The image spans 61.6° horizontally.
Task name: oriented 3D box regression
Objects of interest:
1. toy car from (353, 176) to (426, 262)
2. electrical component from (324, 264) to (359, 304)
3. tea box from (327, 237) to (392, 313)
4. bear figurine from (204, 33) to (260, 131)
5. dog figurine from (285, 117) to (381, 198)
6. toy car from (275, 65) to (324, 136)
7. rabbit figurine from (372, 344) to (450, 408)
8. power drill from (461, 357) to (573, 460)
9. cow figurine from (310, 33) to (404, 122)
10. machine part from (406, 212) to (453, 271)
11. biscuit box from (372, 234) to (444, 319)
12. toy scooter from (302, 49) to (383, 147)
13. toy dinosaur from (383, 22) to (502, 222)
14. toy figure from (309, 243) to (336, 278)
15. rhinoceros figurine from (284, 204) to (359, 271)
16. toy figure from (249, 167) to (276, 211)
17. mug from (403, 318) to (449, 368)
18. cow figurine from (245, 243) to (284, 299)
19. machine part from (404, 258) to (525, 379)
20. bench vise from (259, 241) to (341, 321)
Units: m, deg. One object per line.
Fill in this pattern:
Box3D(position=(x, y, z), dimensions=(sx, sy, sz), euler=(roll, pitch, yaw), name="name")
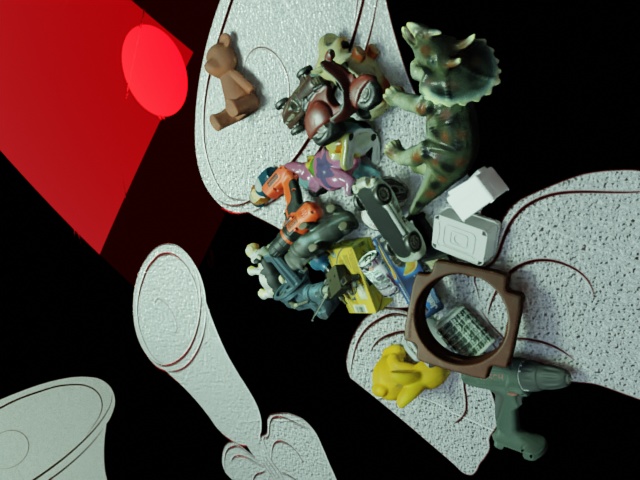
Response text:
Box3D(position=(0.136, -0.041, 1.061), dimensions=(0.073, 0.056, 0.201), euler=(-15, 114, 52), name="toy car")
Box3D(position=(0.049, 0.101, 1.240), dimensions=(0.102, 0.045, 0.078), euler=(-57, 39, 46), name="electrical component")
Box3D(position=(0.092, 0.084, 1.268), dimensions=(0.098, 0.068, 0.169), euler=(-6, 106, 49), name="tea box")
Box3D(position=(-0.231, -0.384, 1.299), dimensions=(0.120, 0.132, 0.195), euler=(-19, 104, 46), name="bear figurine")
Box3D(position=(0.018, -0.176, 1.167), dimensions=(0.219, 0.108, 0.191), euler=(20, 127, 43), name="dog figurine")
Box3D(position=(-0.045, -0.300, 1.187), dimensions=(0.089, 0.053, 0.202), euler=(58, 150, -1), name="toy car")
Box3D(position=(0.208, 0.307, 1.232), dimensions=(0.173, 0.162, 0.121), euler=(-15, 88, 33), name="rabbit figurine")
Box3D(position=(0.398, 0.329, 1.072), dimensions=(0.232, 0.086, 0.207), euler=(1, 117, 49), name="power drill")
Box3D(position=(0.062, -0.320, 1.051), dimensions=(0.127, 0.085, 0.195), euler=(-38, 83, 45), name="cow figurine")
Box3D(position=(0.225, 0.006, 1.103), dimensions=(0.139, 0.039, 0.084), euler=(60, 150, -2), name="machine part")
Box3D(position=(0.187, 0.070, 1.145), dimensions=(0.202, 0.059, 0.063), euler=(60, 175, 2), name="biscuit box")
Box3D(position=(0.024, -0.268, 0.999), dimensions=(0.184, 0.075, 0.135), euler=(-34, 87, 40), name="toy scooter")
Box3D(position=(0.214, -0.185, 0.930), dimensions=(0.192, 0.131, 0.404), euler=(30, 142, 46), name="toy dinosaur")
Box3D(position=(-0.019, 0.012, 1.338), dimensions=(0.180, 0.082, 0.089), euler=(45, 138, 23), name="toy figure")
Box3D(position=(-0.003, -0.004, 1.217), dimensions=(0.190, 0.112, 0.073), euler=(-38, 72, 10), name="rhinoceros figurine")
Box3D(position=(-0.151, -0.133, 1.418), dimensions=(0.154, 0.058, 0.064), euler=(130, 150, -49), name="toy figure")
Box3D(position=(0.227, 0.219, 1.179), dimensions=(0.107, 0.109, 0.080), euler=(51, 147, 34), name="mug")
Box3D(position=(-0.152, 0.084, 1.537), dimensions=(0.098, 0.068, 0.167), euler=(-9, 108, 44), name="cow figurine")
Box3D(position=(0.273, 0.145, 1.020), dimensions=(0.201, 0.087, 0.201), euler=(11, 96, 25), name="machine part")
Box3D(position=(-0.064, 0.107, 1.400), dimensions=(0.240, 0.129, 0.224), euler=(50, 160, -12), name="bench vise")
